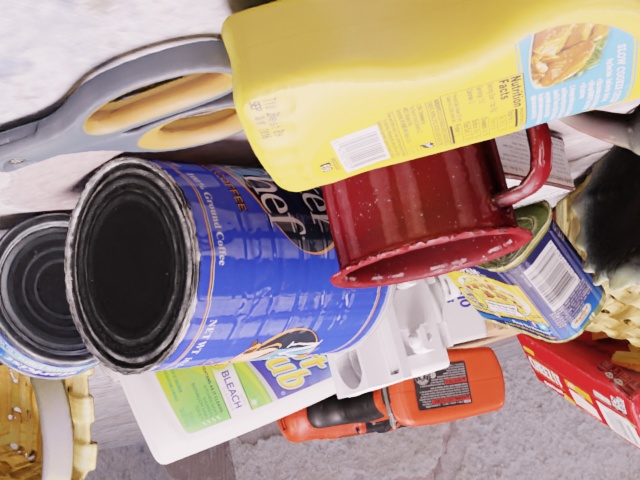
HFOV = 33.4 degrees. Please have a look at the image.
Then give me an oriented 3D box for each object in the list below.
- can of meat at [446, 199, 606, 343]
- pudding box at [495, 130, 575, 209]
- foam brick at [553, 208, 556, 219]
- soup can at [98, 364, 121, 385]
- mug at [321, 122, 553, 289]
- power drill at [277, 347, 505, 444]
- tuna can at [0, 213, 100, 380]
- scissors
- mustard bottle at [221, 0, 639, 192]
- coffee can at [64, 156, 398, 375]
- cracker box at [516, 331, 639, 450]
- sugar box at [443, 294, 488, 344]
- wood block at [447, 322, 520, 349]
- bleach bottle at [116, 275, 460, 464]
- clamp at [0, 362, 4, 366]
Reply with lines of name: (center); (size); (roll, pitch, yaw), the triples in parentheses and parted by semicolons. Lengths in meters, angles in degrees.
can of meat: (0.123, 0.016, 0.687); (0.057, 0.084, 0.102); (-50, -149, -14)
pudding box: (0.082, -0.035, 0.611); (0.090, 0.039, 0.113); (-21, 168, 32)
foam brick: (0.232, -0.009, 0.857); (0.078, 0.053, 0.051); (-7, 167, -19)
soup can: (-0.140, 0.080, 0.858); (0.068, 0.068, 0.102); (-8, 168, -22)
mug: (0.050, -0.032, 0.481); (0.117, 0.081, 0.093); (-23, 165, 41)
power drill: (0.077, 0.136, 0.923); (0.184, 0.057, 0.188); (-6, 167, -28)
tuna can: (-0.140, 0.030, 0.571); (0.085, 0.086, 0.034); (-5, 165, -32)
scissors: (-0.109, -0.038, 0.451); (0.202, 0.016, 0.096); (-18, 167, 28)
mustard bottle: (0.068, -0.070, 0.376); (0.192, 0.058, 0.096); (-14, 161, 8)
coffee can: (-0.043, 0.012, 0.545); (0.103, 0.103, 0.140); (-23, 164, 41)
cracker box: (0.296, 0.064, 0.890); (0.213, 0.072, 0.164); (-35, -154, -9)
sugar box: (0.032, 0.048, 0.818); (0.176, 0.093, 0.048); (-11, 175, -5)
wood block: (0.100, 0.055, 0.939); (0.090, 0.090, 0.207); (-3, 165, -38)
bleach bottle: (-0.016, 0.065, 0.761); (0.250, 0.102, 0.068); (-24, 180, -5)
clamp: (-0.136, 0.038, 0.651); (0.165, 0.036, 0.209); (-24, 179, 34)
